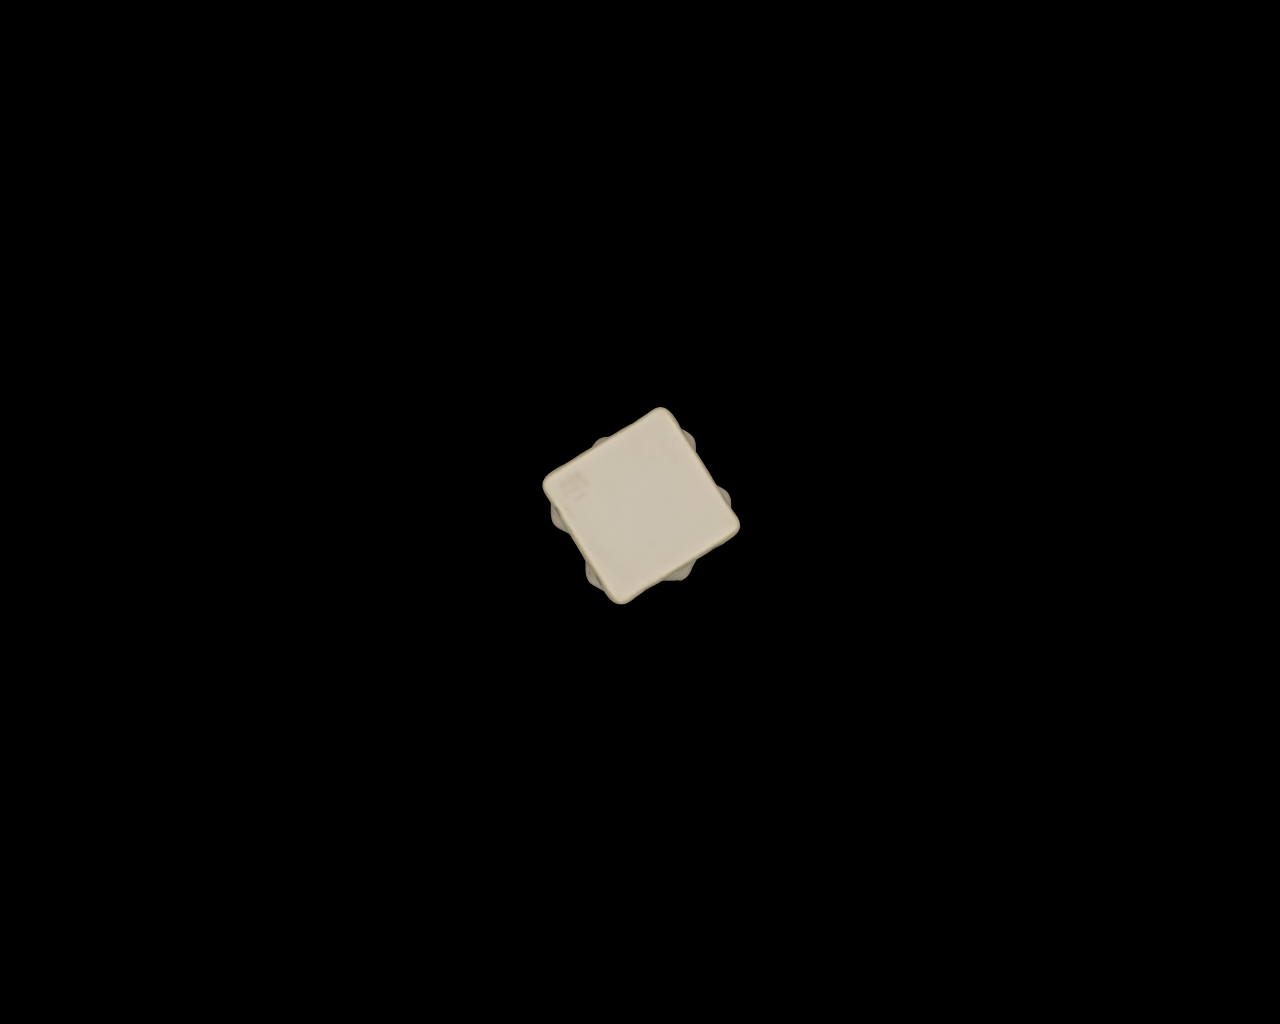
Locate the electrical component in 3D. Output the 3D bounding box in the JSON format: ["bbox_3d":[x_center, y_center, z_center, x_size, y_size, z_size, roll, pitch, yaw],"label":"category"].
[{"bbox_3d":[0.001,-0.003,0.650,0.100,0.099,0.048,-32,-4,-2],"label":"electrical component"}]
